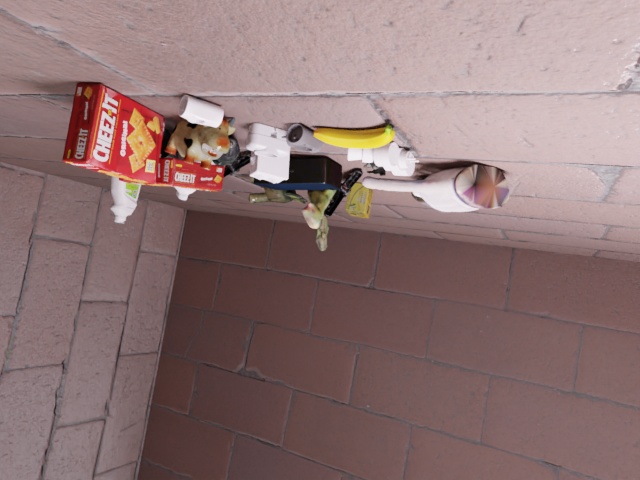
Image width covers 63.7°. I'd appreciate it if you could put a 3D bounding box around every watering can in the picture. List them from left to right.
[{"bbox_3d":[0.295,-0.123,1.233,0.347,0.104,0.224,4,178,-24],"label":"watering can"}]

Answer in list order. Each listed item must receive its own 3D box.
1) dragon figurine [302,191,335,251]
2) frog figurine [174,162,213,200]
[{"bbox_3d":[0.005,-0.085,1.695,0.122,0.244,0.408,3,173,11],"label":"dragon figurine"},{"bbox_3d":[-0.357,-0.190,1.476,0.122,0.160,0.137,10,176,-21],"label":"frog figurine"}]
